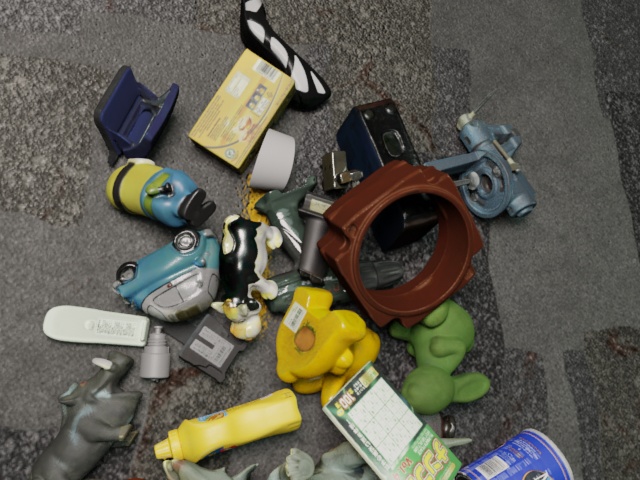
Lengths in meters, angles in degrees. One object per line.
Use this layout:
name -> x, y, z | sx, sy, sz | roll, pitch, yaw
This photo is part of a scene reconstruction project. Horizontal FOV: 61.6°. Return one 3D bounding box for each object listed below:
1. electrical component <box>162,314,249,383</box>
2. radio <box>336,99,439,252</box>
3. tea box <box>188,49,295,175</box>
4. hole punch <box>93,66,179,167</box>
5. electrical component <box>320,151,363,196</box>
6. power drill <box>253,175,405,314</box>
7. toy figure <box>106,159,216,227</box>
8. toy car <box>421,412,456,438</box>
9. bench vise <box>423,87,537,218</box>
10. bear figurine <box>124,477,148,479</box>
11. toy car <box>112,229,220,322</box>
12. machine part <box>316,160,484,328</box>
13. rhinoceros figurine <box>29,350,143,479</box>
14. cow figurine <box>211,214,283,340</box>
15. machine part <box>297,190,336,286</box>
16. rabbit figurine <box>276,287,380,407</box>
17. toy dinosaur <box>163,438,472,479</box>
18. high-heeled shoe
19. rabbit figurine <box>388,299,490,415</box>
electrical component -> -0.172, 0.146, 0.780 | 0.119, 0.048, 0.075 | 38, 68, -2
radio -> 0.109, -0.107, 0.883 | 0.073, 0.131, 0.229 | -18, 78, -17
tea box -> -0.123, -0.203, 0.865 | 0.098, 0.068, 0.169 | 35, 88, -2
hole punch -> -0.270, -0.183, 0.820 | 0.092, 0.115, 0.142 | 16, 68, -1
electrical component -> 0.032, -0.105, 0.885 | 0.045, 0.102, 0.078 | -2, 83, -18
power drill -> -0.001, 0.007, 0.855 | 0.232, 0.086, 0.207 | -21, 86, -16
toy figure -> -0.236, -0.066, 0.775 | 0.180, 0.082, 0.089 | 25, 46, 34
toy car -> 0.152, 0.345, 0.794 | 0.089, 0.053, 0.202 | 10, 67, -10
bench vise -> 0.263, -0.127, 0.935 | 0.241, 0.129, 0.223 | -15, 78, -25
bear figurine -> -0.225, 0.346, 0.624 | 0.120, 0.196, 0.132 | 31, 69, -6
toy car -> -0.200, 0.061, 0.760 | 0.162, 0.109, 0.103 | -29, 68, -16
machine part -> 0.116, 0.007, 0.756 | 0.201, 0.087, 0.200 | -36, 116, -5
rhinoceros figurine -> -0.300, 0.241, 0.709 | 0.112, 0.073, 0.190 | 25, 70, 6
cow figurine -> -0.108, 0.053, 0.750 | 0.068, 0.098, 0.167 | -3, 74, 26
machine part -> -0.002, -0.002, 0.798 | 0.084, 0.039, 0.139 | 15, 72, -17
rabbit figurine -> 0.026, 0.164, 0.778 | 0.173, 0.122, 0.162 | 20, 90, -50
toy dinosaur -> 0.002, 0.335, 0.712 | 0.405, 0.192, 0.131 | 4, 60, -27
high-heeled shoe -> -0.062, -0.348, 0.944 | 0.145, 0.086, 0.248 | -5, 81, -14
rabbit figurine -> 0.171, 0.191, 0.816 | 0.159, 0.121, 0.170 | 40, 51, -22
